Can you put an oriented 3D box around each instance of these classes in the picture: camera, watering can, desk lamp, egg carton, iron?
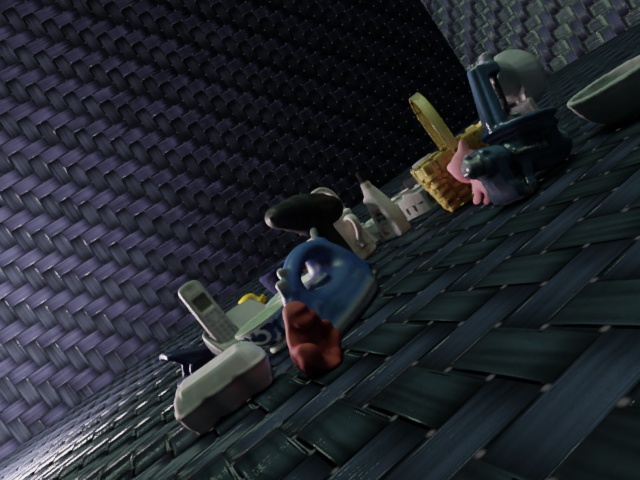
[{"bbox_3d":[0.290,-0.173,1.601,0.136,0.101,0.143,-34,4,13],"label":"camera"},{"bbox_3d":[0.033,-0.030,1.331,0.172,0.194,0.101,-31,6,39],"label":"watering can"},{"bbox_3d":[0.364,-0.246,1.058,0.117,0.213,0.204,-31,5,37],"label":"desk lamp"},{"bbox_3d":[-0.139,0.208,0.823,0.150,0.069,0.107,-35,4,-12],"label":"egg carton"},{"bbox_3d":[-0.009,0.071,0.871,0.118,0.141,0.259,-32,5,25],"label":"iron"}]

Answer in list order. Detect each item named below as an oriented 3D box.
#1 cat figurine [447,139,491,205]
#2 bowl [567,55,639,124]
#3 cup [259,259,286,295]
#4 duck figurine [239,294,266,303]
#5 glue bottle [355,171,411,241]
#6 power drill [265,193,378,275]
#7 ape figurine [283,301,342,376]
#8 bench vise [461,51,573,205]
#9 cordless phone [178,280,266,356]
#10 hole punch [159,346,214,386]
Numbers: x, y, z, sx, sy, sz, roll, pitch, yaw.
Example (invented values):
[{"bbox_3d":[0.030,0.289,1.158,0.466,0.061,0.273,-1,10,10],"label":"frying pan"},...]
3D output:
[{"bbox_3d":[0.280,-0.127,1.033,0.067,0.118,0.128,-35,4,-2],"label":"cat figurine"},{"bbox_3d":[0.490,-0.236,0.916,0.167,0.075,0.167,-34,4,3],"label":"bowl"},{"bbox_3d":[-0.089,0.107,1.424,0.091,0.095,0.118,-34,4,0],"label":"cup"},{"bbox_3d":[-0.153,0.166,1.308,0.104,0.086,0.077,-34,4,12],"label":"duck figurine"},{"bbox_3d":[0.131,-0.081,1.293,0.037,0.173,0.078,-37,5,-32],"label":"glue bottle"},{"bbox_3d":[0.009,0.004,1.030,0.075,0.208,0.230,-32,5,25],"label":"power drill"},{"bbox_3d":[-0.015,0.118,0.716,0.078,0.092,0.076,-38,6,-41],"label":"ape figurine"},{"bbox_3d":[0.285,-0.180,0.885,0.121,0.220,0.208,-30,6,45],"label":"bench vise"},{"bbox_3d":[-0.190,0.143,1.169,0.148,0.185,0.094,-38,6,-40],"label":"cordless phone"},{"bbox_3d":[-0.284,0.259,1.241,0.101,0.091,0.108,-37,5,-27],"label":"hole punch"}]
